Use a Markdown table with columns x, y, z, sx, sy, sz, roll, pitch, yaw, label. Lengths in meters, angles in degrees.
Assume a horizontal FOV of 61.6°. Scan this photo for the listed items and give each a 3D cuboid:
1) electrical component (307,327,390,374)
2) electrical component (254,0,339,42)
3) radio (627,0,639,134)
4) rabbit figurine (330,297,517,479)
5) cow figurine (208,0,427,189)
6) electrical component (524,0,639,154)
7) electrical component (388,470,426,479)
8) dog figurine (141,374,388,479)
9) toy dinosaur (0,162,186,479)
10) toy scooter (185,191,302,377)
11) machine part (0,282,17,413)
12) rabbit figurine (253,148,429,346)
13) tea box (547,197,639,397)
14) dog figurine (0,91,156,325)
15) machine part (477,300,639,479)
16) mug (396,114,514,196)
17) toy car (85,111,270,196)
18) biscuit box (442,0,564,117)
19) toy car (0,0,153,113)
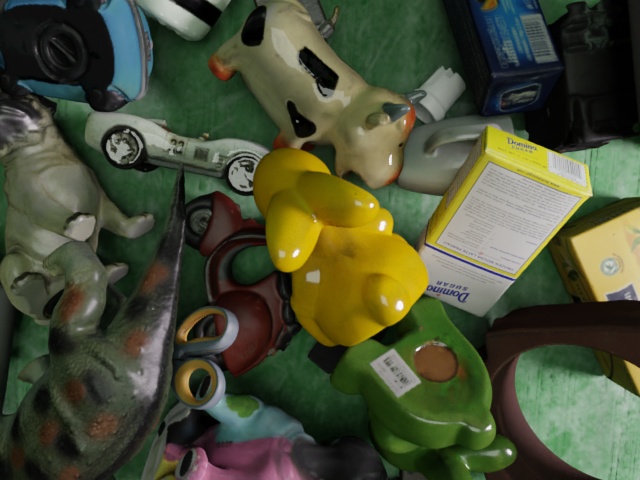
| x | y | z | sx | sy | sz | roll | pitch | yaw | label |
| --- | --- | --- | --- | --- | --- | --- | --- | --- | --- |
| 0.030 | 0.080 | 0.537 | 0.075 | 0.047 | 0.119 | 41 | 92 | 8 | electrical component |
| -0.024 | -0.229 | 0.524 | 0.078 | 0.045 | 0.102 | -14 | 93 | 0 | electrical component |
| 0.306 | -0.145 | 0.437 | 0.073 | 0.229 | 0.131 | -6 | 91 | 36 | radio |
| 0.099 | 0.160 | 0.493 | 0.121 | 0.170 | 0.159 | -36 | 60 | -29 | rabbit figurine |
| 0.006 | -0.129 | 0.481 | 0.127 | 0.085 | 0.195 | -37 | 93 | 37 | cow figurine |
| 0.222 | -0.135 | 0.481 | 0.058 | 0.134 | 0.114 | -5 | 91 | 2 | electrical component |
| 0.105 | 0.243 | 0.562 | 0.094 | 0.021 | 0.063 | -2 | 93 | 2 | electrical component |
| -0.044 | 0.230 | 0.521 | 0.219 | 0.108 | 0.191 | 29 | 130 | -19 | dog figurine |
| -0.198 | 0.139 | 0.459 | 0.192 | 0.131 | 0.404 | 47 | 110 | 19 | toy dinosaur |
| -0.061 | 0.038 | 0.528 | 0.135 | 0.075 | 0.183 | -9 | 89 | 1 | toy scooter |
| -0.350 | 0.115 | 0.533 | 0.079 | 0.079 | 0.243 | 10 | 92 | 0 | machine part |
| -0.001 | -0.001 | 0.438 | 0.122 | 0.162 | 0.173 | -34 | 84 | 4 | rabbit figurine |
| 0.306 | 0.052 | 0.525 | 0.098 | 0.068 | 0.169 | -26 | 94 | 2 | tea box |
| -0.281 | -0.033 | 0.526 | 0.191 | 0.121 | 0.172 | 44 | 98 | 16 | dog figurine |
| 0.243 | 0.159 | 0.477 | 0.202 | 0.087 | 0.200 | -12 | 94 | 40 | machine part |
| 0.123 | -0.078 | 0.504 | 0.107 | 0.109 | 0.080 | -4 | 85 | 11 | mug |
| -0.122 | -0.082 | 0.519 | 0.202 | 0.073 | 0.056 | 12 | 95 | 0 | toy car |
| 0.150 | -0.209 | 0.478 | 0.059 | 0.062 | 0.202 | -9 | 70 | 0 | biscuit box |
| -0.221 | -0.182 | 0.500 | 0.162 | 0.103 | 0.109 | 4 | 115 | 11 | toy car |
